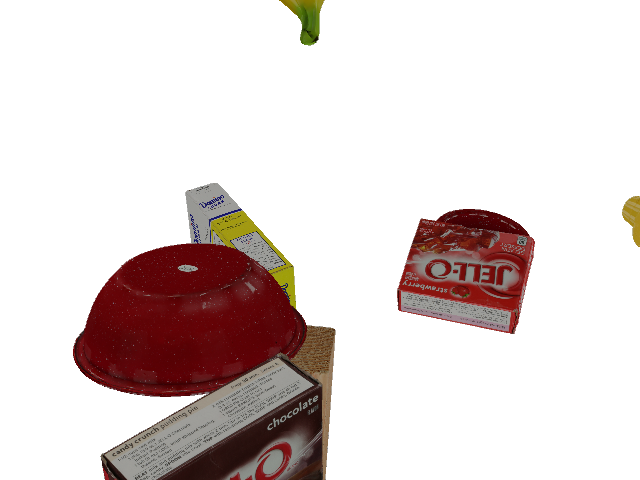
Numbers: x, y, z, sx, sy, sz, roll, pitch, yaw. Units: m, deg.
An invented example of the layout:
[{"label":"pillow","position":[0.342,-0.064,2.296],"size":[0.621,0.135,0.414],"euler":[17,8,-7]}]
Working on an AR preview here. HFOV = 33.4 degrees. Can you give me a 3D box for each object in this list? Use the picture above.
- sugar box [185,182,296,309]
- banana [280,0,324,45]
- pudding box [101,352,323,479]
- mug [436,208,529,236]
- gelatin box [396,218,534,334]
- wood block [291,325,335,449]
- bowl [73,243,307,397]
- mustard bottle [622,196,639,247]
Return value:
[{"label":"sugar box","position":[-0.084,0.021,1.116],"size":[0.048,0.093,0.176],"euler":[-18,41,-21]},{"label":"banana","position":[-0.068,-0.174,0.667],"size":[0.198,0.069,0.037],"euler":[20,-34,31]},{"label":"pudding box","position":[-0.050,0.120,0.537],"size":[0.113,0.090,0.039],"euler":[-29,46,-33]},{"label":"mug","position":[0.148,0.020,1.056],"size":[0.093,0.081,0.117],"euler":[-6,33,-21]},{"label":"gelatin box","position":[0.108,0.025,0.789],"size":[0.089,0.073,0.030],"euler":[10,-40,14]},{"label":"wood block","position":[-0.039,0.186,0.960],"size":[0.090,0.206,0.090],"euler":[5,21,3]},{"label":"bowl","position":[-0.090,0.044,0.730],"size":[0.162,0.055,0.162],"euler":[-2,22,1]},{"label":"mustard bottle","position":[0.259,0.017,0.646],"size":[0.096,0.058,0.192],"euler":[-22,34,-23]}]
